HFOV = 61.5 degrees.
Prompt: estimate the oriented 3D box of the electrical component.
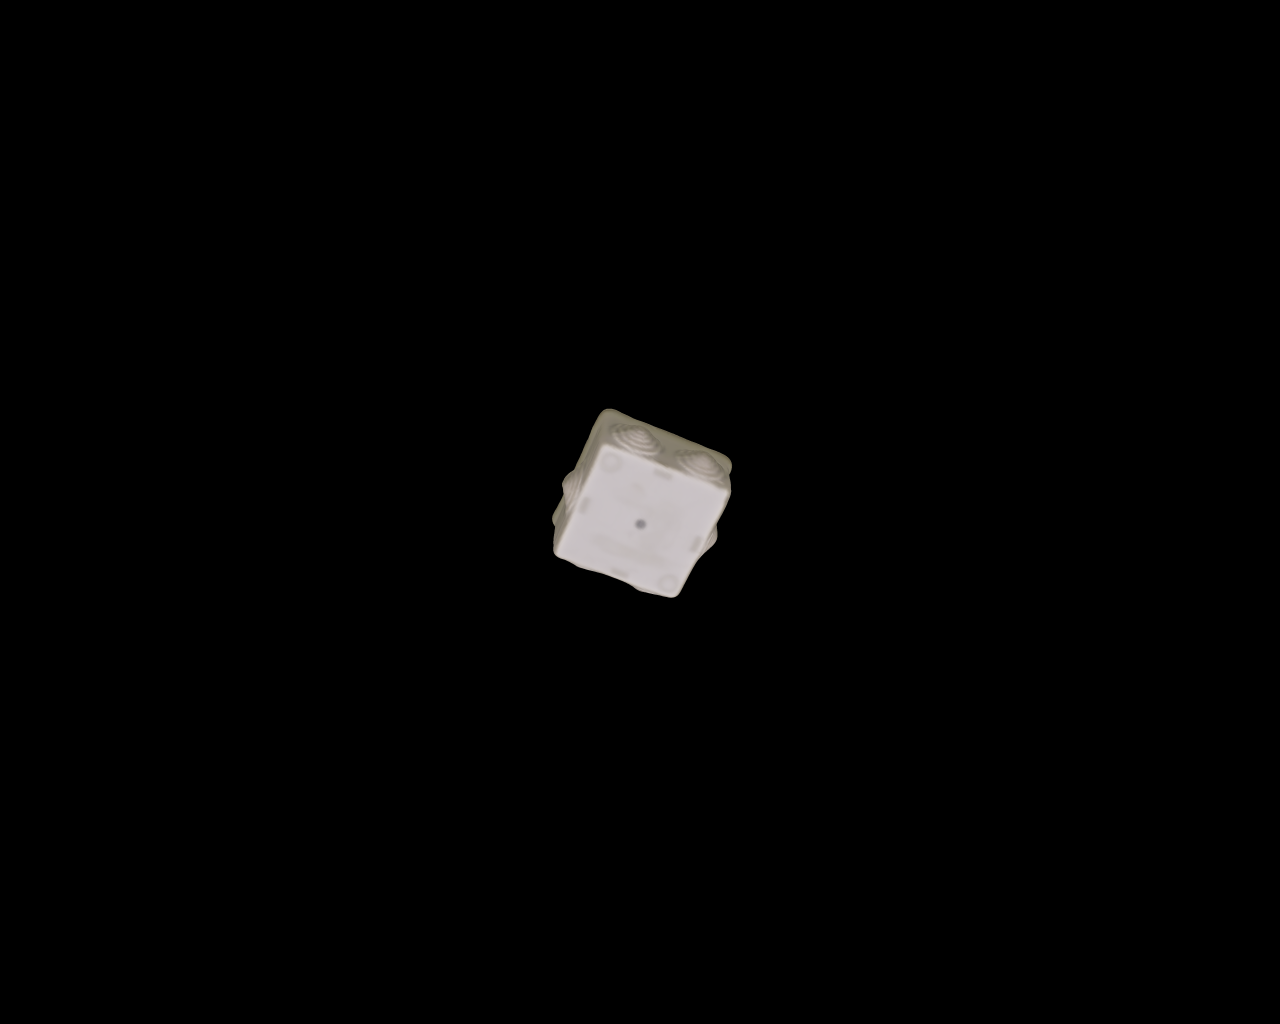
[{"bbox_3d":[0.001,-0.003,0.650,0.100,0.099,0.048,22,25,-10],"label":"electrical component"}]
